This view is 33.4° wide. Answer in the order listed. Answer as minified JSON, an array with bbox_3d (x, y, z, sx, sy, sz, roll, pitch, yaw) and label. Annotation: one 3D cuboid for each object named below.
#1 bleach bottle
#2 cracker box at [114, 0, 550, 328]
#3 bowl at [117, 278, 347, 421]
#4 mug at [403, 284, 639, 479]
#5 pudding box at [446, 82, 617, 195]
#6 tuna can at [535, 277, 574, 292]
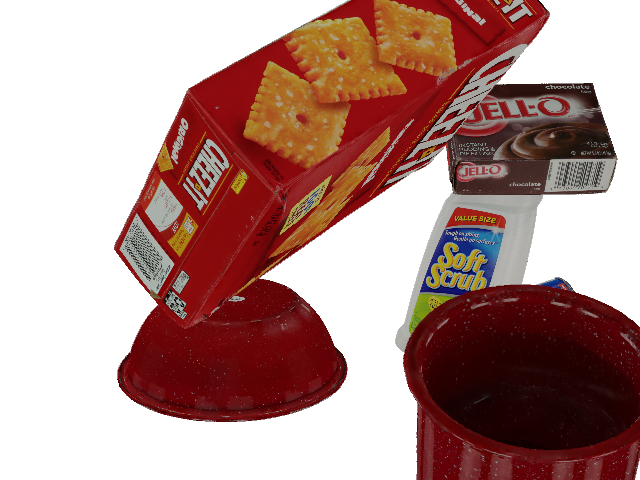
[{"bbox_3d":[0.138,0.004,0.962,0.103,0.251,0.067,28,35,31],"label":"bleach bottle"},{"bbox_3d":[0.005,-0.056,0.577,0.213,0.072,0.164,-35,-9,-34],"label":"cracker box"},{"bbox_3d":[-0.061,0.066,0.742,0.162,0.055,0.162,0,17,0],"label":"bowl"},{"bbox_3d":[0.089,0.077,0.400,0.117,0.081,0.093,4,36,10],"label":"mug"},{"bbox_3d":[0.147,-0.074,0.768,0.113,0.039,0.090,1,44,-1],"label":"pudding box"},{"bbox_3d":[0.257,0.086,1.166,0.033,0.086,0.086,-17,3,-10],"label":"tuna can"}]
